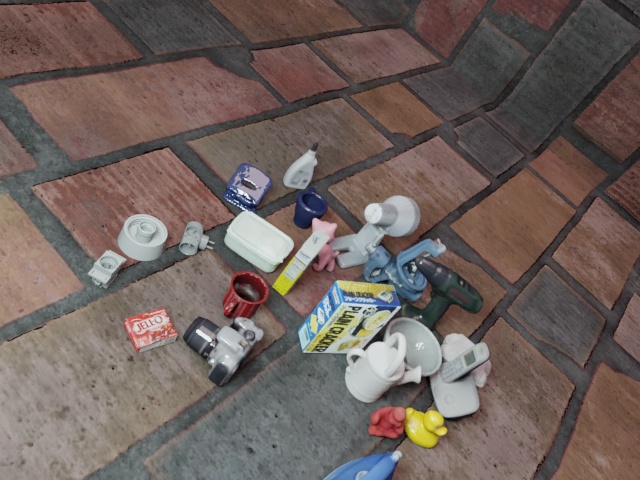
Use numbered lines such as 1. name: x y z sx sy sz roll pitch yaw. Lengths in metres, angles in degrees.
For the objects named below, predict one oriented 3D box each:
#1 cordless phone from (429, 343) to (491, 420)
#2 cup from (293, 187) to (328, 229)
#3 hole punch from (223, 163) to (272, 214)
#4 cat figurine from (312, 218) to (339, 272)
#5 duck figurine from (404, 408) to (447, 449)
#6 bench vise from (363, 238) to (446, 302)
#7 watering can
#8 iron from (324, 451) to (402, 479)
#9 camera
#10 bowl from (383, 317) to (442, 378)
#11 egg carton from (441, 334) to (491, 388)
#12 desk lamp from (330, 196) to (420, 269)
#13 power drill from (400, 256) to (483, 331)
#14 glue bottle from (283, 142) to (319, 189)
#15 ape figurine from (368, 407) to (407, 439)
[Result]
1. cordless phone: 0.358 0.346 1.406 0.094 0.185 0.147 12 45 -25
2. cup: -0.037 -0.088 1.634 0.092 0.095 0.117 17 43 -20
3. hole punch: -0.198 -0.143 1.581 0.109 0.091 0.101 31 40 -5
4. cat figurine: 0.014 0.006 1.559 0.067 0.117 0.127 -3 53 -36
5. duck figurine: 0.247 0.425 1.330 0.104 0.086 0.078 41 40 8
6. bench vise: 0.229 0.063 1.570 0.208 0.219 0.121 20 42 -17
7. watering can: 0.151 0.286 1.317 0.173 0.194 0.100 9 46 -28
8. iron: 0.094 0.478 1.131 0.259 0.141 0.118 -24 66 -46
9. camera: -0.208 0.210 1.220 0.137 0.100 0.143 36 40 2
10. bowl: 0.223 0.285 1.460 0.168 0.074 0.167 19 42 -18
11. egg carton: 0.387 0.324 1.537 0.150 0.069 0.107 40 40 6
12. desk lamp: 0.158 -0.030 1.617 0.204 0.213 0.117 -12 58 -41
13. power drill: 0.309 0.155 1.542 0.230 0.208 0.075 25 41 -11
14. glue bottle: -0.044 -0.224 1.702 0.078 0.173 0.037 8 46 -28
15. ape figurine: 0.160 0.404 1.287 0.077 0.092 0.076 44 41 11
